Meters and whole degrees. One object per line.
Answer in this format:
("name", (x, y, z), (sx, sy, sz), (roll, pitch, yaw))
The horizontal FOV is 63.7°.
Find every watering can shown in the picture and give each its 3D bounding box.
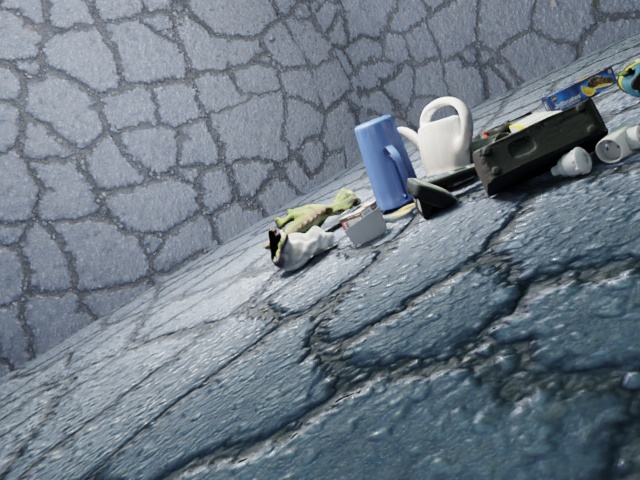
("watering can", (0.299, -0.239, 1.338), (0.104, 0.224, 0.346), (-9, 0, -17))

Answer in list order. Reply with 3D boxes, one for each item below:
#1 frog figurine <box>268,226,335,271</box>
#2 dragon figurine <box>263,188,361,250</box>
("frog figurine", (-0.043, 0.023, 1.318), (0.159, 0.124, 0.136), (8, -18, -25))
("dragon figurine", (0.005, -0.076, 1.518), (0.240, 0.121, 0.416), (-27, 9, 23))
